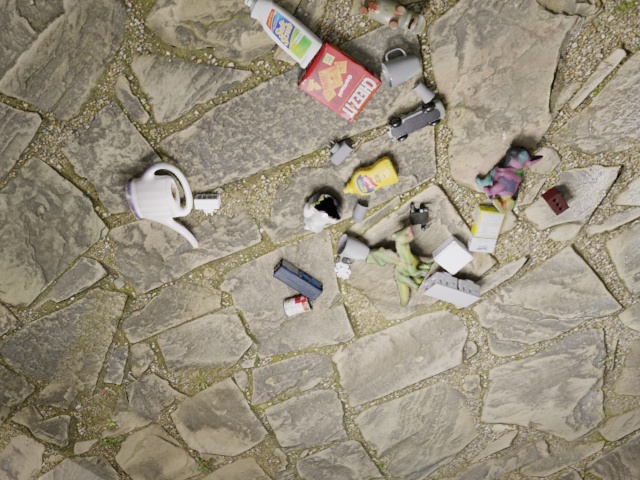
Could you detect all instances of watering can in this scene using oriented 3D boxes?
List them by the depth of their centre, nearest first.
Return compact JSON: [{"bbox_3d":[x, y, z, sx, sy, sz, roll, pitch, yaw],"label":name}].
[{"bbox_3d":[-0.553,-0.111,1.805,0.224,0.106,0.340,-4,119,3],"label":"watering can"}]

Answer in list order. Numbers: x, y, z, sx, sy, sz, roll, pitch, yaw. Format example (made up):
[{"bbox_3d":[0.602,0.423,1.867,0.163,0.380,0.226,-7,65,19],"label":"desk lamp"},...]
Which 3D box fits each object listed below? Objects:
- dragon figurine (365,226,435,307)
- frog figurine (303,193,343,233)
[{"bbox_3d":[0.284,0.101,1.940,0.243,0.125,0.400,29,137,8],"label":"dragon figurine"},{"bbox_3d":[0.006,-0.092,1.836,0.137,0.125,0.157,7,157,-13],"label":"frog figurine"}]
